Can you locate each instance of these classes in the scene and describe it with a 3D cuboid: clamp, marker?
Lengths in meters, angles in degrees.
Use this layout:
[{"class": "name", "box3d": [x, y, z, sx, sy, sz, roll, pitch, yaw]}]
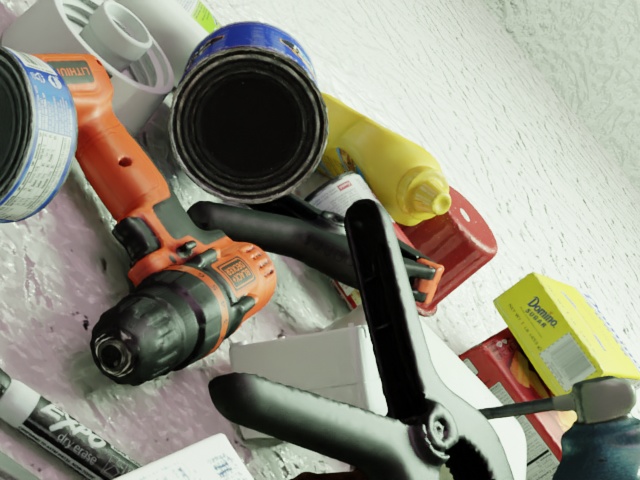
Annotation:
[{"class": "clamp", "box3d": [0.047, 0.088, 0.534, 0.210, 0.036, 0.164, 49, 42, -18]}, {"class": "marker", "box3d": [-0.113, 0.085, 0.464, 0.121, 0.020, 0.020, 41, 23, -19]}, {"class": "clamp", "box3d": [-0.005, 0.001, 0.718, 0.172, 0.039, 0.120, 22, 25, 19]}]

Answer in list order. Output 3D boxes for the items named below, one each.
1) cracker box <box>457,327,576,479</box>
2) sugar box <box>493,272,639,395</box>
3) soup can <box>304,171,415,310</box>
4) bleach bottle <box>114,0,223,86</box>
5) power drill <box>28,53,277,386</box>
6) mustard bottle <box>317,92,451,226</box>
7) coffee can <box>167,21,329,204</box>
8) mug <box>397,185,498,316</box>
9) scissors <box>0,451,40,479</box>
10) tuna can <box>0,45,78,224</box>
[{"class": "cracker box", "box3d": [0.186, 0.168, 0.824, 0.214, 0.072, 0.164, 53, 21, 12]}, {"class": "sugar box", "box3d": [0.205, 0.080, 0.845, 0.176, 0.048, 0.093, 12, 43, -60]}, {"class": "soup can", "box3d": [0.031, 0.008, 0.802, 0.102, 0.069, 0.068, 54, 22, 12]}, {"class": "bleach bottle", "box3d": [-0.119, -0.166, 0.823, 0.250, 0.068, 0.102, 44, 22, -18]}, {"class": "power drill", "box3d": [-0.113, -0.014, 0.583, 0.187, 0.057, 0.184, 52, 18, 2]}, {"class": "mustard bottle", "box3d": [0.048, -0.060, 0.869, 0.096, 0.058, 0.192, 53, -7, -33]}, {"class": "coffee can", "box3d": [-0.049, -0.093, 0.739, 0.102, 0.103, 0.140, 43, 11, -15]}, {"class": "mug", "box3d": [0.104, 0.006, 0.928, 0.117, 0.082, 0.093, 8, 45, -59]}, {"class": "scissors", "box3d": [-0.177, 0.041, 0.420, 0.201, 0.016, 0.096, 34, 26, -33]}, {"class": "tuna can", "box3d": [-0.159, -0.051, 0.516, 0.033, 0.086, 0.086, 10, 43, -59]}]
